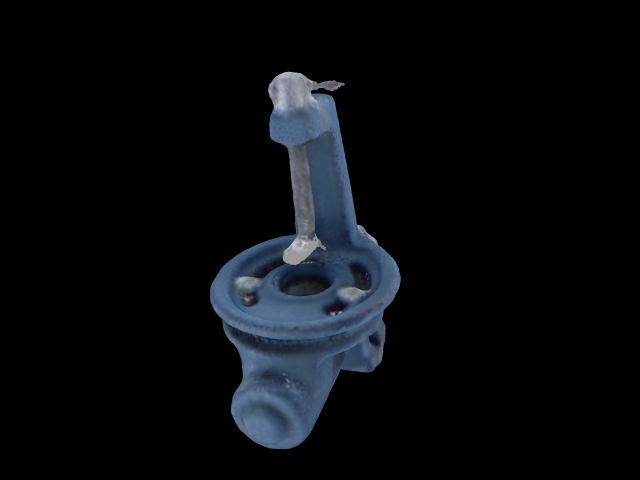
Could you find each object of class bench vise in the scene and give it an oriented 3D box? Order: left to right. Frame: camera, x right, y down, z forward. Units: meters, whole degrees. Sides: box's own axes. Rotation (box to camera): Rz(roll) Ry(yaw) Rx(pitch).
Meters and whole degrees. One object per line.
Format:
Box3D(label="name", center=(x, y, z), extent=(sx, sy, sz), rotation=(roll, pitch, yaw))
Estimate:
Box3D(label="bench vise", center=(-0.008, 0.001, 0.401), extent=(0.121, 0.220, 0.207), rotation=(0, 12, 2))
